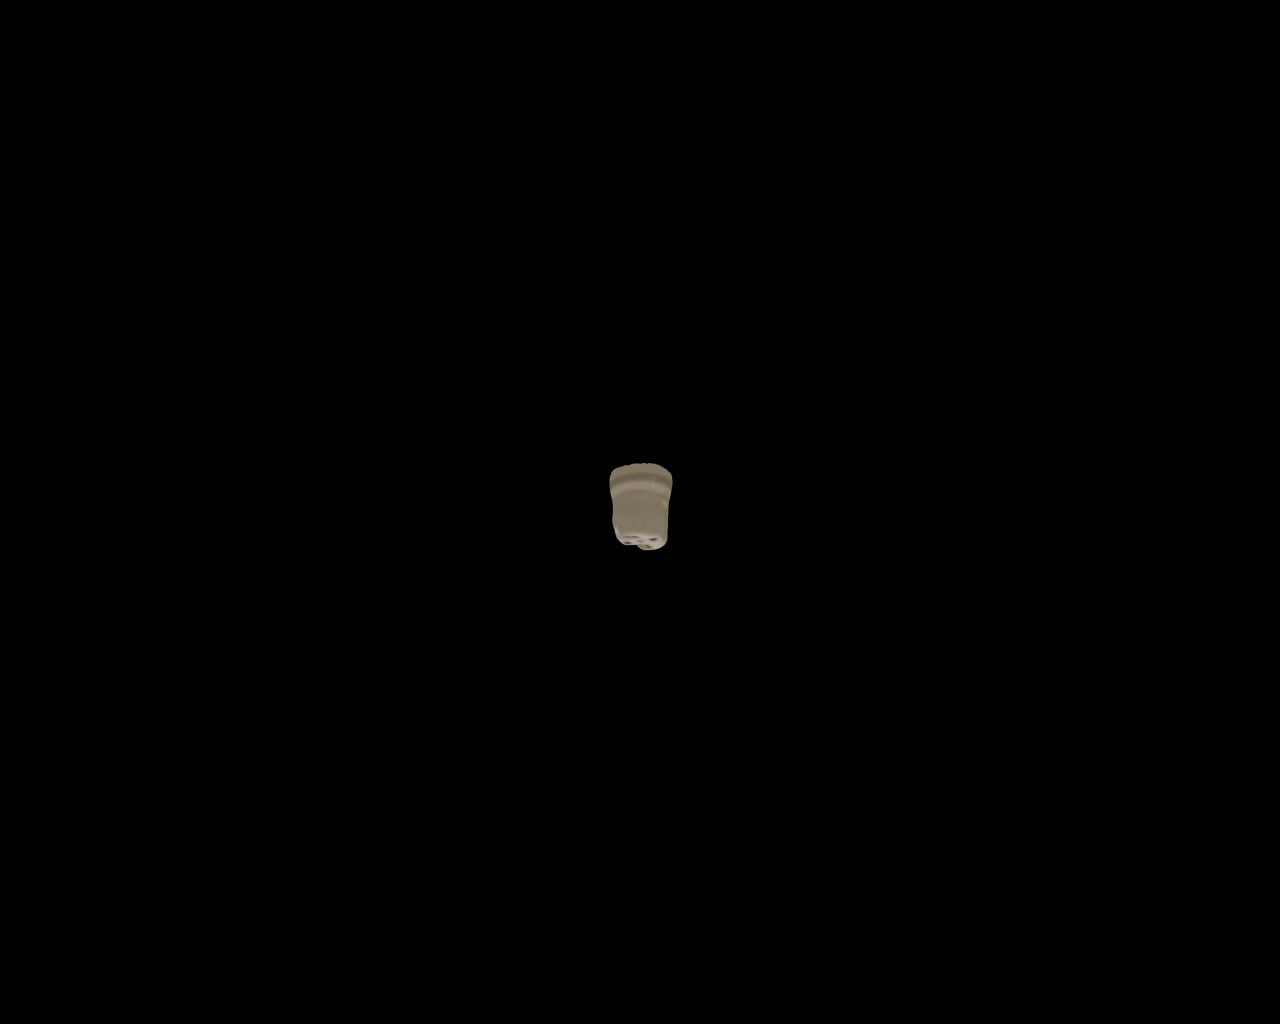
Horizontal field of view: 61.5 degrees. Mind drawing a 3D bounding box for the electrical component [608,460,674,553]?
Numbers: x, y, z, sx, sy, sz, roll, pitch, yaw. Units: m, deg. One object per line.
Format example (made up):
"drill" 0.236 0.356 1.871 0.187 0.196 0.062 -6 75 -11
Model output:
"electrical component" 0.001 -0.003 0.650 0.040 0.046 0.040 0 -22 0
